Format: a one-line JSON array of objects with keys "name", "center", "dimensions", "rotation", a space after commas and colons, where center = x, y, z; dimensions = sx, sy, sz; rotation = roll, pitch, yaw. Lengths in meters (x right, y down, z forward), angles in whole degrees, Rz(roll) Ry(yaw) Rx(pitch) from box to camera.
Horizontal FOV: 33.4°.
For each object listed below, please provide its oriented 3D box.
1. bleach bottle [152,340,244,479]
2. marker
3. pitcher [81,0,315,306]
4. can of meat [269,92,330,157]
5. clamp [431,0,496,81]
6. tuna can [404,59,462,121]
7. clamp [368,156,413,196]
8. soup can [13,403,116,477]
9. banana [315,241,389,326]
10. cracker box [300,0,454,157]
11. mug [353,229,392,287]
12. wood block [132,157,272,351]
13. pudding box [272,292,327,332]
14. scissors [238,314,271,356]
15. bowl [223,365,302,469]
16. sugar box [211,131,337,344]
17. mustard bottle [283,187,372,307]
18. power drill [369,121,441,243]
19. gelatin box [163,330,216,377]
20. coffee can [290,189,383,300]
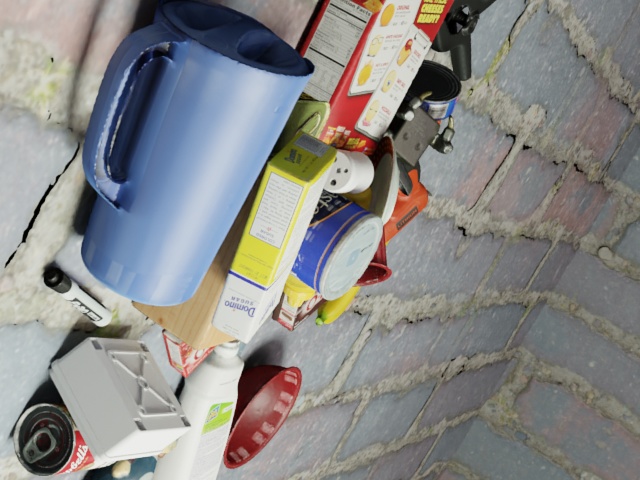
[{"name": "bleach bottle", "center": [-0.142, 0.219, 1.306], "dimensions": [0.102, 0.068, 0.251], "rotation": [-22, 137, -58]}, {"name": "marker", "center": [-0.218, 0.052, 0.962], "dimensions": [0.020, 0.020, 0.121], "rotation": [-53, 158, -11]}, {"name": "pitcher", "center": [-0.118, -0.068, 0.878], "dimensions": [0.145, 0.149, 0.243], "rotation": [-91, -154, -64]}, {"name": "can of meat", "center": [-0.052, -0.122, 0.990], "dimensions": [0.101, 0.084, 0.057], "rotation": [-12, 131, -61]}, {"name": "clamp", "center": [0.178, -0.271, 1.350], "dimensions": [0.209, 0.036, 0.165], "rotation": [-20, 137, -55]}, {"name": "tuna can", "center": [0.127, -0.182, 1.297], "dimensions": [0.086, 0.086, 0.034], "rotation": [-39, 154, -40]}, {"name": "clamp", "center": [0.052, -0.110, 1.262], "dimensions": [0.120, 0.039, 0.171], "rotation": [-26, 123, -27]}, {"name": "soup can", "center": [-0.240, 0.192, 1.041], "dimensions": [0.068, 0.069, 0.102], "rotation": [-59, 159, 5]}, {"name": "banana", "center": [0.051, 0.046, 1.497], "dimensions": [0.197, 0.037, 0.070], "rotation": [-57, -172, -14]}, {"name": "cracker box", "center": [0.047, -0.198, 1.120], "dimensions": [0.214, 0.072, 0.164], "rotation": [-64, 158, 14]}, {"name": "mug", "center": [0.044, 0.010, 1.338], "dimensions": [0.117, 0.093, 0.081], "rotation": [54, 31, -66]}, {"name": "wood block", "center": [-0.092, -0.005, 1.062], "dimensions": [0.090, 0.090, 0.206], "rotation": [-9, 128, -64]}, {"name": "pudding box", "center": [-0.011, 0.054, 1.391], "dimensions": [0.113, 0.039, 0.090], "rotation": [-36, 150, -44]}, {"name": "scissors", "center": [-0.109, 0.131, 1.318], "dimensions": [0.202, 0.016, 0.096], "rotation": [-57, 157, 0]}, {"name": "bowl", "center": [-0.094, 0.224, 1.424], "dimensions": [0.162, 0.055, 0.162], "rotation": [-46, 156, -27]}, {"name": "sugar box", "center": [-0.042, -0.002, 0.958], "dimensions": [0.176, 0.048, 0.093], "rotation": [-65, 174, 28]}, {"name": "mustard bottle", "center": [-0.008, 0.001, 1.243], "dimensions": [0.058, 0.096, 0.192], "rotation": [-34, 149, -49]}, {"name": "power drill", "center": [0.086, -0.074, 1.398], "dimensions": [0.184, 0.057, 0.187], "rotation": [-41, 156, -19]}, {"name": "gelatin box", "center": [-0.134, 0.101, 1.200], "dimensions": [0.089, 0.030, 0.073], "rotation": [-46, 156, -27]}, {"name": "coffee can", "center": [-0.019, -0.015, 1.135], "dimensions": [0.102, 0.140, 0.103], "rotation": [-46, 156, -27]}]
